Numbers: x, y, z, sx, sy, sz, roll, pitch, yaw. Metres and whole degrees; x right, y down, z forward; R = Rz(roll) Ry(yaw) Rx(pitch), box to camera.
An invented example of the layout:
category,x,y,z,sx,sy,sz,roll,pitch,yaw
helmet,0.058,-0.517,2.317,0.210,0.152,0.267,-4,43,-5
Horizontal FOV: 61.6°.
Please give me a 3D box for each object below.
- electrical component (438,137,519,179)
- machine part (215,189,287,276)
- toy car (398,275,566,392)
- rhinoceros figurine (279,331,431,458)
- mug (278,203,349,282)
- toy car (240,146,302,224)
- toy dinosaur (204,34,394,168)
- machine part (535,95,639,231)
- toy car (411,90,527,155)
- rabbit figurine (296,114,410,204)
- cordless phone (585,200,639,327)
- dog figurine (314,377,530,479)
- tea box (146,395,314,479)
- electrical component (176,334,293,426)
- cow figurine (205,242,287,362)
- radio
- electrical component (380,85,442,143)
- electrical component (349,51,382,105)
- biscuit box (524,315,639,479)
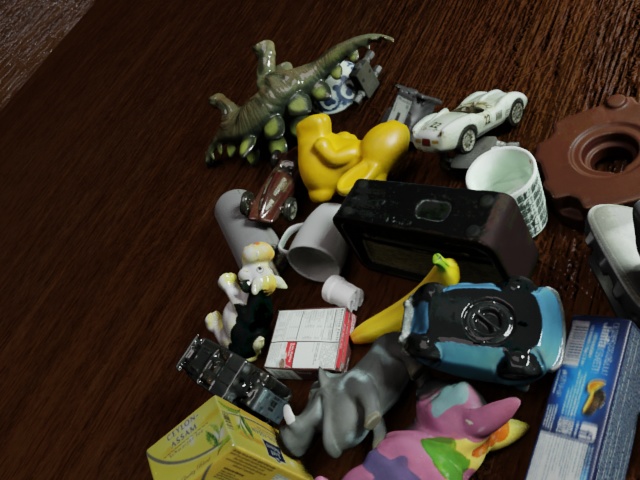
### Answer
category,x,y,z,sx,sy,sz,roll,pitch,yaw
electrical component,0.218,-0.117,0.758,0.102,0.045,0.078,15,67,41
machine part,-0.115,-0.010,0.877,0.079,0.079,0.243,-37,43,3
toy car,0.169,0.106,0.564,0.162,0.102,0.109,-3,51,20
rhinoceros figurine,0.039,0.177,0.610,0.190,0.073,0.112,-39,48,-9
mug,-0.002,-0.002,0.796,0.110,0.080,0.107,3,47,30
toy car,-0.062,-0.096,0.880,0.089,0.053,0.202,12,40,14
toy dinosaur,-0.072,-0.255,0.989,0.471,0.105,0.198,-35,62,32
machine part,0.349,-0.093,0.644,0.179,0.056,0.179,-19,48,22
toy car,0.213,-0.170,0.755,0.202,0.056,0.074,-31,30,-30
rabbit figurine,0.054,-0.126,0.821,0.173,0.121,0.162,-12,57,28
cordless phone,0.301,0.001,0.508,0.089,0.184,0.147,-25,46,21
dog figurine,0.112,0.236,0.507,0.219,0.108,0.192,-33,43,4
tea box,-0.092,0.249,0.586,0.098,0.169,0.068,-39,44,0
electrical component,-0.102,0.184,0.685,0.134,0.114,0.058,16,68,43
cow figurine,-0.096,0.088,0.744,0.098,0.068,0.167,49,128,34
radio,0.136,-0.004,0.661,0.230,0.131,0.073,11,62,39
electrical component,0.135,-0.180,0.857,0.075,0.048,0.119,39,118,48
electrical component,0.080,-0.294,0.980,0.021,0.063,0.094,17,68,42
biscuit box,0.246,0.169,0.490,0.059,0.062,0.202,-4,52,54
